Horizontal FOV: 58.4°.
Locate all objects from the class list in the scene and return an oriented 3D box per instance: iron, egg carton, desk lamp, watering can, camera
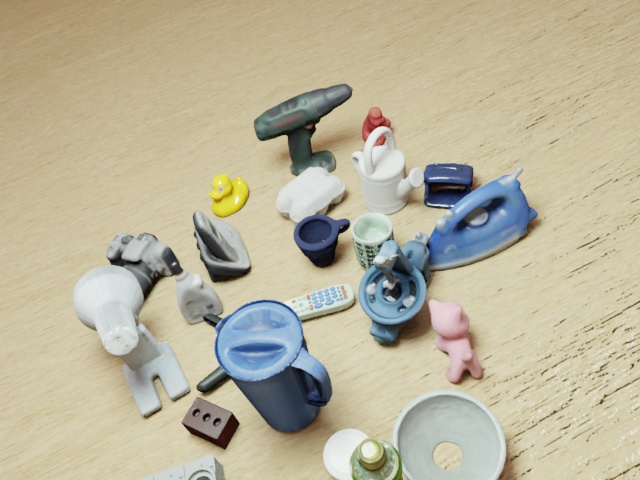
[{"bbox_3d":[0.294,-0.042,1.109,0.258,0.142,0.118,-29,51,-11],"label":"iron"},{"bbox_3d":[-0.021,-0.096,1.270,0.150,0.069,0.107,-41,54,-20],"label":"egg carton"},{"bbox_3d":[-0.340,0.173,1.026,0.118,0.214,0.202,-31,51,-13],"label":"desk lamp"},{"bbox_3d":[0.137,-0.151,1.198,0.172,0.194,0.101,9,54,19],"label":"watering can"},{"bbox_3d":[-0.395,0.056,1.208,0.142,0.101,0.137,10,54,20],"label":"camera"}]

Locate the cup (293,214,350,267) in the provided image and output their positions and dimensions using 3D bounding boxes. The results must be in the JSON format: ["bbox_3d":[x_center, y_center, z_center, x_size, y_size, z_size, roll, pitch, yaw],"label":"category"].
[{"bbox_3d":[0.011,0.004,1.164,0.118,0.095,0.091,-22,50,-6],"label":"cup"}]

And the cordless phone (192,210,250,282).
[{"bbox_3d":[-0.218,-0.016,1.172,0.094,0.185,0.147,-24,50,-7],"label":"cordless phone"}]

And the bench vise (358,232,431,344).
[{"bbox_3d":[0.130,0.051,1.017,0.121,0.220,0.207,2,52,14],"label":"bench vise"}]

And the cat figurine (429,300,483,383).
[{"bbox_3d":[0.230,0.161,0.972,0.067,0.118,0.127,-16,50,-1],"label":"cat figurine"}]

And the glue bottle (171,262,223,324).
[{"bbox_3d":[-0.247,0.095,1.095,0.078,0.173,0.037,-19,50,-3],"label":"glue bottle"}]

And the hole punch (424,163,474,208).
[{"bbox_3d":[0.270,-0.131,1.220,0.108,0.091,0.101,4,52,16],"label":"hole punch"}]

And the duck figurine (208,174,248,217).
[{"bbox_3d":[-0.215,-0.116,1.319,0.077,0.086,0.105,25,61,29],"label":"duck figurine"}]

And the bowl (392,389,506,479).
[{"bbox_3d":[0.197,0.321,0.877,0.167,0.075,0.167,-6,50,8],"label":"bowl"}]

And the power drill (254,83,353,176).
[{"bbox_3d":[-0.026,-0.244,1.301,0.229,0.209,0.075,-14,50,1],"label":"power drill"}]

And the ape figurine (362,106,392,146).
[{"bbox_3d":[0.132,-0.277,1.369,0.078,0.092,0.076,-18,50,-2],"label":"ape figurine"}]
